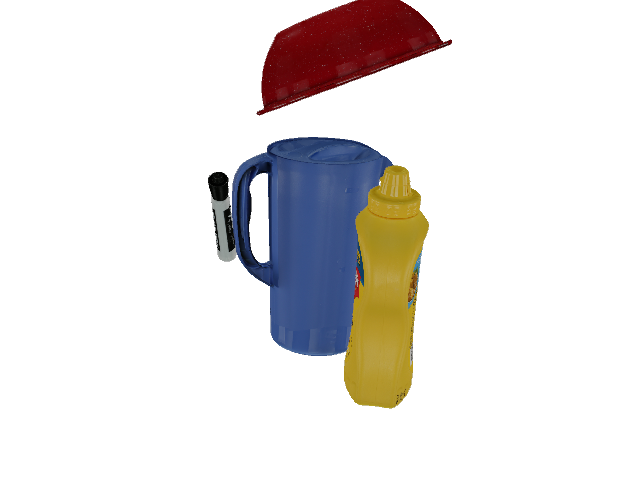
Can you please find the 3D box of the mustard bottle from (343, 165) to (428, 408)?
[{"bbox_3d":[0.053,0.032,0.857,0.058,0.192,0.096,7,26,5],"label":"mustard bottle"}]

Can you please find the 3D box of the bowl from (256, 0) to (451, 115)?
[{"bbox_3d":[0.017,-0.150,0.829,0.162,0.055,0.162,-20,7,2],"label":"bowl"}]

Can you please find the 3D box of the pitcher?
[{"bbox_3d":[-0.011,0.006,1.239,0.149,0.243,0.144,11,19,23],"label":"pitcher"}]

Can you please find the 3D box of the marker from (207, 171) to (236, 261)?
[{"bbox_3d":[-0.094,-0.023,1.022,0.020,0.020,0.121,0,-38,0],"label":"marker"}]
